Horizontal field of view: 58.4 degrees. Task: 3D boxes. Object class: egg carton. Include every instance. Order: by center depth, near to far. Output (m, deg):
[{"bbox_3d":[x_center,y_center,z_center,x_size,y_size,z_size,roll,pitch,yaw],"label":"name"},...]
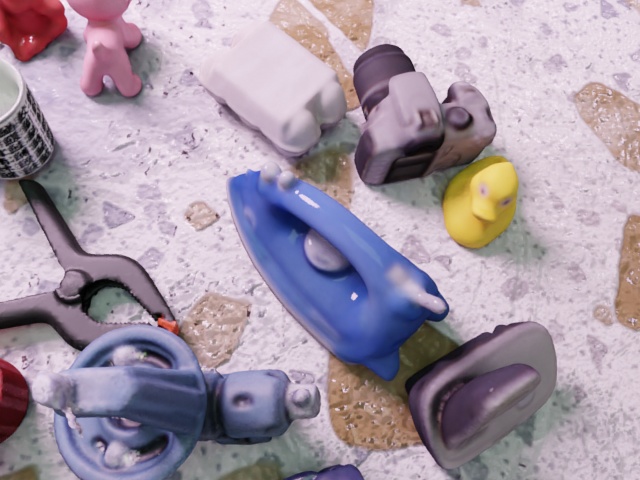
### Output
[{"bbox_3d":[-0.048,-0.162,0.612,0.150,0.069,0.107,38,69,7],"label":"egg carton"}]

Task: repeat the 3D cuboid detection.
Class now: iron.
[{"bbox_3d":[0.005,0.002,0.520,0.258,0.141,0.119,42,70,8],"label":"iron"}]

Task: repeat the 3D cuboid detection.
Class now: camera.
[{"bbox_3d":[0.099,-0.145,0.610,0.143,0.101,0.137,-13,72,-12],"label":"camera"}]

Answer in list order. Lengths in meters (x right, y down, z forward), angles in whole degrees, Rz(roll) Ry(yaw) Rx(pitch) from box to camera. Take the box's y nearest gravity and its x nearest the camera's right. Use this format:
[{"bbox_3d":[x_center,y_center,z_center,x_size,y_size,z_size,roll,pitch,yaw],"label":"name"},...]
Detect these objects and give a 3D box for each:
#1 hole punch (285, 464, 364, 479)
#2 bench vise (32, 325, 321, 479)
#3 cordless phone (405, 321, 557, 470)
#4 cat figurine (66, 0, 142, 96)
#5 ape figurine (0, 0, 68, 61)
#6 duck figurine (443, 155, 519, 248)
[{"bbox_3d":[-0.004,0.239,0.458,0.109,0.091,0.101,-18,73,-14],"label":"hole punch"},{"bbox_3d":[-0.106,0.108,0.423,0.208,0.219,0.121,-17,73,-13],"label":"bench vise"},{"bbox_3d":[0.156,0.120,0.474,0.148,0.185,0.094,-31,76,-17],"label":"cordless phone"},{"bbox_3d":[-0.226,-0.231,0.588,0.067,0.117,0.128,-5,70,-9],"label":"cat figurine"},{"bbox_3d":[-0.309,-0.245,0.595,0.078,0.092,0.076,-5,70,-10],"label":"ape figurine"},{"bbox_3d":[0.177,-0.051,0.594,0.077,0.086,0.105,26,68,3],"label":"duck figurine"}]
